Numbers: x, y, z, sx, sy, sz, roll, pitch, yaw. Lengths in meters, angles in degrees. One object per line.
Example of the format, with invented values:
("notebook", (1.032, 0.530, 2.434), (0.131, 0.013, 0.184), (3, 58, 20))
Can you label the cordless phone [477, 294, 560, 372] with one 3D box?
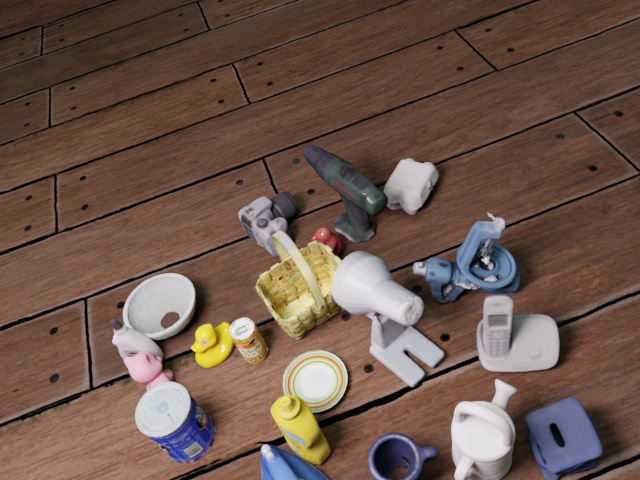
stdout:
("cordless phone", (0.359, 0.161, 1.038), (0.147, 0.185, 0.094), (-7, 50, 9))

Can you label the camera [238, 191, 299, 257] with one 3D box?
("camera", (-0.112, -0.057, 1.391), (0.137, 0.101, 0.142), (-39, 53, -18))

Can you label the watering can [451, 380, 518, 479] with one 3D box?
("watering can", (0.265, 0.308, 0.931), (0.100, 0.194, 0.173), (4, 52, 17))

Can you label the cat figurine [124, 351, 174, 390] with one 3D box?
("cat figurine", (-0.335, 0.276, 1.156), (0.067, 0.118, 0.127), (-41, 53, -20))

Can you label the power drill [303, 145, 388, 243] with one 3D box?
("power drill", (0.061, -0.098, 1.312), (0.228, 0.209, 0.076), (33, 65, 34))

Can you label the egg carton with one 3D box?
("egg carton", (0.221, -0.132, 1.394), (0.107, 0.069, 0.150), (16, 56, 25))

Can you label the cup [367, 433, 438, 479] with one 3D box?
("cup", (0.143, 0.381, 0.966), (0.117, 0.095, 0.091), (-15, 49, 1))

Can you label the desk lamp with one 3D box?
("desk lamp", (0.131, 0.141, 1.091), (0.118, 0.214, 0.202), (-40, 53, -19))

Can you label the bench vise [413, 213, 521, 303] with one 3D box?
("bench vise", (0.293, 0.046, 1.127), (0.207, 0.220, 0.121), (-17, 49, -1))

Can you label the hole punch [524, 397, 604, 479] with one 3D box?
("hole punch", (0.400, 0.331, 0.948), (0.101, 0.091, 0.108), (-15, 49, 1))

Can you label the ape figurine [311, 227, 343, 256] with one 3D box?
("ape figurine", (0.012, 0.005, 1.315), (0.076, 0.092, 0.077), (-15, 49, 1))

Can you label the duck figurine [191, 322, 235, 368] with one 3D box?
("duck figurine", (-0.229, 0.208, 1.207), (0.077, 0.086, 0.105), (26, 61, 31))

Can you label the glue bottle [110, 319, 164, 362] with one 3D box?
("glue bottle", (-0.391, 0.212, 1.186), (0.078, 0.173, 0.037), (-8, 49, 8))

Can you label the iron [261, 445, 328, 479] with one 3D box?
("iron", (-0.042, 0.417, 0.950), (0.119, 0.142, 0.257), (-36, 52, -16))

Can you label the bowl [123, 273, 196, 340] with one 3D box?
("bowl", (-0.347, 0.161, 1.284), (0.167, 0.075, 0.167), (-7, 50, 8))
